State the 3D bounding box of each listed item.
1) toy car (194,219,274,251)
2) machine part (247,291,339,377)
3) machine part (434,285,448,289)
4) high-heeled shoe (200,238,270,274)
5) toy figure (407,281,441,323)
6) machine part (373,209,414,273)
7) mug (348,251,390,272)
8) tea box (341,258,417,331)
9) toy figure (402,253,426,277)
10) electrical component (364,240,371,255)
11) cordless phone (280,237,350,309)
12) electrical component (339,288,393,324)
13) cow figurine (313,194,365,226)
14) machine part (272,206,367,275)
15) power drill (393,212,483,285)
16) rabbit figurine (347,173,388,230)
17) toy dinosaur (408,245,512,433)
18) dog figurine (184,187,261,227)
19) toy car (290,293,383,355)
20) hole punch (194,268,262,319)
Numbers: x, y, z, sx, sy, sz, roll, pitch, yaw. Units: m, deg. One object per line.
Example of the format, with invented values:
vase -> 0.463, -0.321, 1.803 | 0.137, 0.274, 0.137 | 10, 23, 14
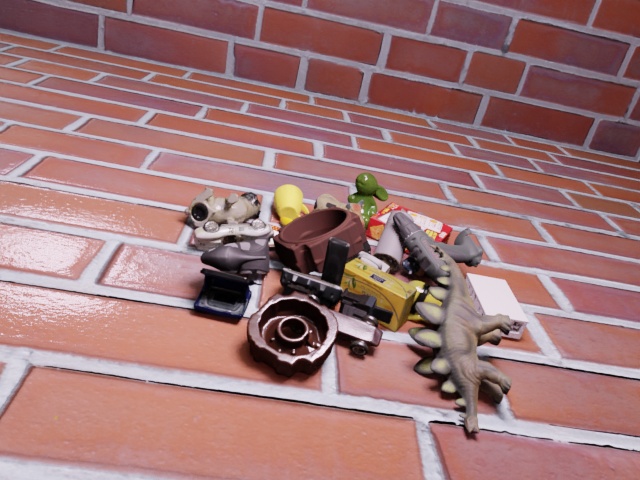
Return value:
toy car -> -0.216, -0.010, 1.356 | 0.202, 0.073, 0.056 | -2, 56, -13
machine part -> -0.054, 0.183, 1.052 | 0.179, 0.056, 0.179 | 5, 44, -4
machine part -> 0.283, 0.129, 1.373 | 0.139, 0.039, 0.084 | -7, 25, -31
high-heeled shoe -> -0.193, 0.040, 1.265 | 0.145, 0.086, 0.249 | -2, -1, -4
toy figure -> 0.278, 0.155, 1.260 | 0.180, 0.089, 0.082 | 20, 24, 17
machine part -> 0.202, 0.001, 1.471 | 0.079, 0.079, 0.243 | 18, 53, 10
mug -> 0.108, 0.067, 1.321 | 0.107, 0.109, 0.081 | 32, 67, 13
tea box -> 0.127, 0.124, 1.244 | 0.170, 0.098, 0.068 | 24, 28, 25
toy figure -> 0.287, 0.073, 1.456 | 0.154, 0.057, 0.064 | 7, 50, -19
electrical component -> 0.078, 0.035, 1.440 | 0.115, 0.058, 0.134 | 9, 27, -12
cordless phone -> -0.012, 0.066, 1.200 | 0.147, 0.184, 0.089 | 19, 31, 10
electrical component -> 0.097, 0.162, 1.187 | 0.119, 0.074, 0.048 | 22, 27, 12
cow figurine -> 0.059, -0.076, 1.570 | 0.085, 0.127, 0.195 | -13, 34, -36
machine part -> -0.003, -0.004, 1.341 | 0.201, 0.087, 0.202 | -28, 23, -19
power drill -> 0.320, 0.010, 1.428 | 0.207, 0.086, 0.232 | 2, 48, -35
rabbit figurine -> 0.144, -0.127, 1.656 | 0.121, 0.170, 0.159 | 32, 33, 32
toy dinosaur -> 0.292, 0.186, 1.130 | 0.199, 0.105, 0.471 | 11, 43, 3
dog figurine -> -0.267, -0.086, 1.502 | 0.172, 0.121, 0.190 | 13, 9, 7
toy car -> 0.032, 0.181, 1.139 | 0.202, 0.053, 0.089 | 18, 42, 9
hole punch -> -0.203, 0.113, 1.153 | 0.142, 0.092, 0.116 | 10, -3, 0
